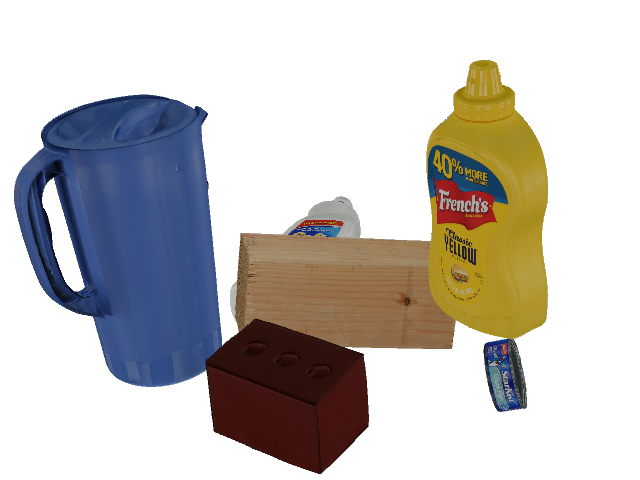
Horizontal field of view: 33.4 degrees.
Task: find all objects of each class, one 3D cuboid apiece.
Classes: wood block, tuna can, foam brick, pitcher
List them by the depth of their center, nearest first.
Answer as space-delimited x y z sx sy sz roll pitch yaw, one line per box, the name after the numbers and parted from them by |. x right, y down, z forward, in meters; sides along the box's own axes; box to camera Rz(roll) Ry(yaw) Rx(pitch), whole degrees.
-0.019 0.088 0.609 0.078 0.051 0.052 15 33 29 | foam brick
-0.162 0.006 0.928 0.149 0.243 0.145 -5 25 2 | pitcher
0.024 0.050 1.051 0.206 0.091 0.090 3 15 -10 | wood block
0.221 0.160 1.273 0.034 0.086 0.086 -12 -4 16 | tuna can

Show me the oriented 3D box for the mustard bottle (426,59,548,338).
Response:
0.115 -0.032 0.744 0.058 0.192 0.096 -21 32 -28 | mustard bottle

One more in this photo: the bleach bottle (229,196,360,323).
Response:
-0.018 0.017 1.309 0.103 0.068 0.250 6 33 18 | bleach bottle
